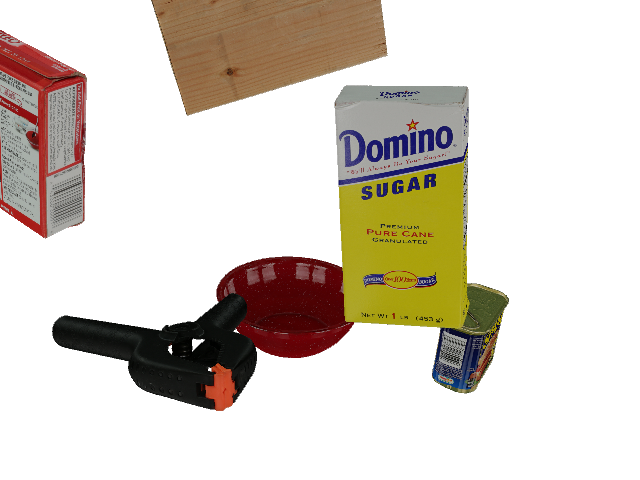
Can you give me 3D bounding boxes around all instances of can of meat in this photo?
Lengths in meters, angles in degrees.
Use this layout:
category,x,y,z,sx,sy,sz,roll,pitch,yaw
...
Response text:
category,x,y,z,sx,sy,sz,roll,pitch,yaw
can of meat,0.165,0.109,1.187,0.057,0.084,0.102,18,30,19

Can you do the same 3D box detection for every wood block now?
category,x,y,z,sx,sy,sz,roll,pitch,yaw
wood block,-0.049,-0.208,1.038,0.206,0.090,0.091,-17,-43,-5

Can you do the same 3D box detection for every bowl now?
category,x,y,z,sx,sy,sz,roll,pitch,yaw
bowl,-0.030,0.077,1.136,0.162,0.055,0.162,2,28,-1

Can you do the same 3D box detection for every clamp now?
category,x,y,z,sx,sy,sz,roll,pitch,yaw
clamp,-0.098,0.080,0.821,0.164,0.036,0.210,-10,15,-29

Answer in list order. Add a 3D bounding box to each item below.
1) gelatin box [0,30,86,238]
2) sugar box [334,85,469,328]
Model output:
category,x,y,z,sx,sy,sz,roll,pitch,yaw
gelatin box,-0.155,-0.057,0.553,0.073,0.089,0.030,29,37,29
sugar box,0.061,-0.024,0.782,0.093,0.176,0.048,2,26,13
